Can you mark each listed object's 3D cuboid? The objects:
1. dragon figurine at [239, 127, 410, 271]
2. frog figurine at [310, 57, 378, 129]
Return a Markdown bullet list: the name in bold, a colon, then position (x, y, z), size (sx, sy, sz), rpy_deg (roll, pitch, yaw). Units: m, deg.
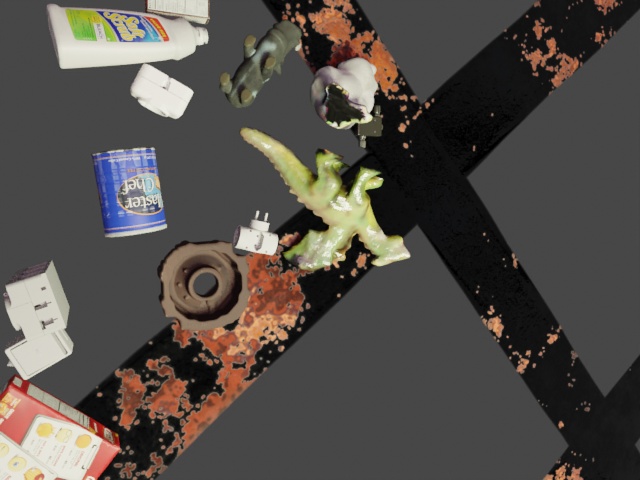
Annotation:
- **dragon figurine**: position (0.003, -0.052, 1.032), size (0.409, 0.123, 0.242), rpy_deg (17, 95, -14)
- **frog figurine**: position (0.050, -0.308, 1.047), size (0.137, 0.120, 0.163), rpy_deg (23, 49, -15)
